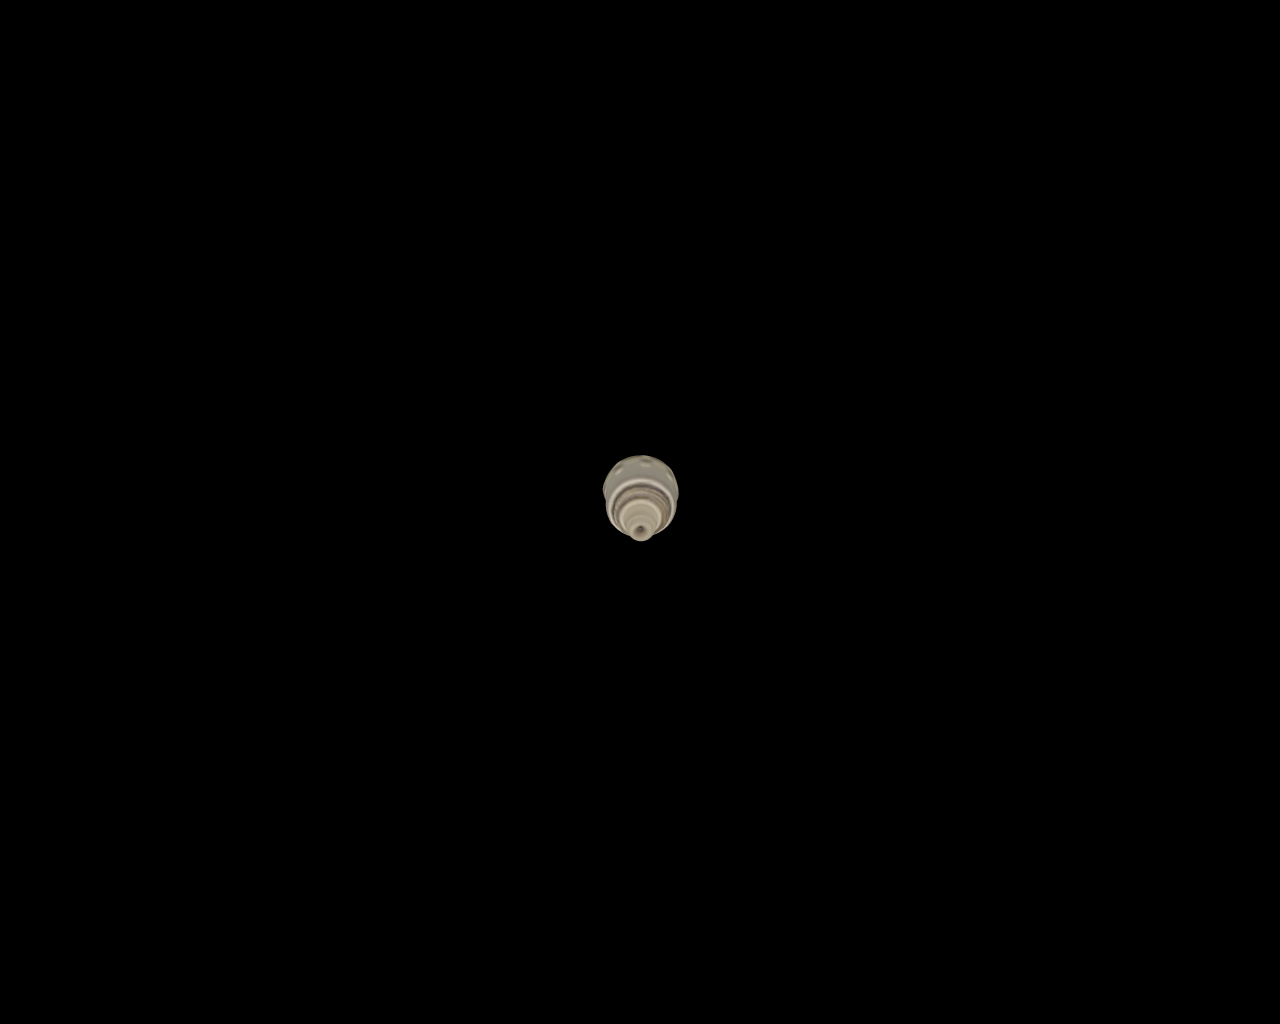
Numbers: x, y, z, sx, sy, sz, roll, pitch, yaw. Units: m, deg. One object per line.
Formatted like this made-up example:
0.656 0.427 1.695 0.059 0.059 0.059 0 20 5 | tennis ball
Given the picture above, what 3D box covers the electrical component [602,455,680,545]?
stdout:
0.001 -0.003 0.650 0.048 0.048 0.062 0 28 0 | electrical component
